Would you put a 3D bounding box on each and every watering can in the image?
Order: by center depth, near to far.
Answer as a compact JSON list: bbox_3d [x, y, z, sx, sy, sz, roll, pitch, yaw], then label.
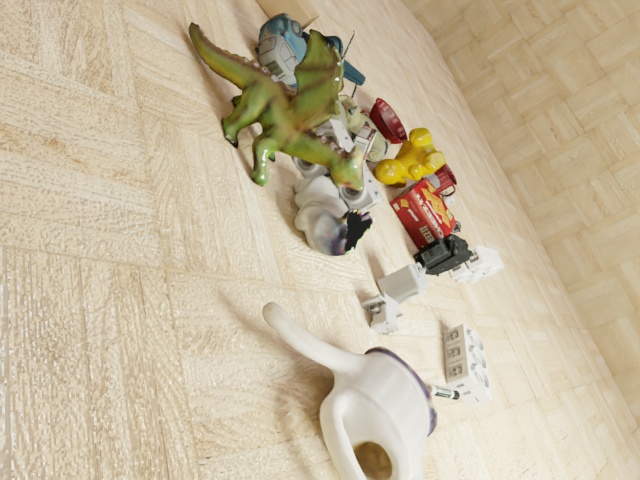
[{"bbox_3d":[0.058,0.212,0.706,0.349,0.103,0.226,61,27,4],"label":"watering can"}]

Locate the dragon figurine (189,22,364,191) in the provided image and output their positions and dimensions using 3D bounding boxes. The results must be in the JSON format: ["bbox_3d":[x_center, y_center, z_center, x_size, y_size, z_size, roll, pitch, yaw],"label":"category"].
[{"bbox_3d":[-0.058,-0.245,0.851,0.410,0.240,0.124,60,32,-1],"label":"dragon figurine"}]

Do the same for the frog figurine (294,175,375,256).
[{"bbox_3d":[0.003,-0.046,0.917,0.161,0.120,0.138,30,28,29],"label":"frog figurine"}]
